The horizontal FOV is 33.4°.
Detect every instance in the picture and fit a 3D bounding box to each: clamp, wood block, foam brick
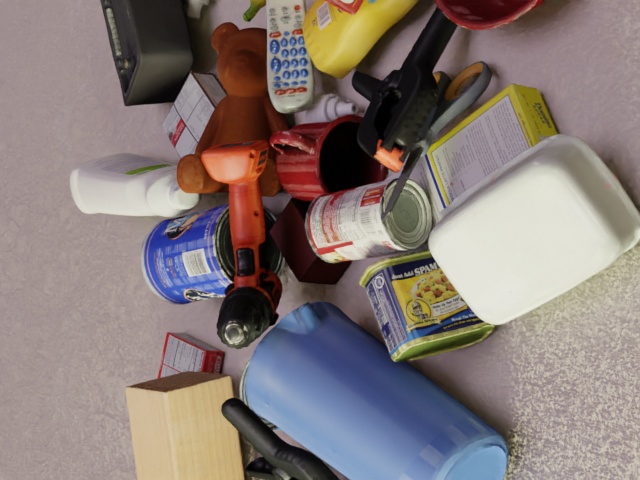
[{"bbox_3d":[0.081,-0.146,0.990,0.165,0.036,0.210,-43,24,33],"label":"clamp"},{"bbox_3d":[-0.032,0.243,1.119,0.172,0.039,0.120,33,154,32],"label":"clamp"},{"bbox_3d":[-0.145,0.258,1.189,0.091,0.090,0.206,-4,94,50],"label":"wood block"},{"bbox_3d":[-0.007,0.001,1.120,0.051,0.052,0.078,-54,51,29],"label":"foam brick"}]

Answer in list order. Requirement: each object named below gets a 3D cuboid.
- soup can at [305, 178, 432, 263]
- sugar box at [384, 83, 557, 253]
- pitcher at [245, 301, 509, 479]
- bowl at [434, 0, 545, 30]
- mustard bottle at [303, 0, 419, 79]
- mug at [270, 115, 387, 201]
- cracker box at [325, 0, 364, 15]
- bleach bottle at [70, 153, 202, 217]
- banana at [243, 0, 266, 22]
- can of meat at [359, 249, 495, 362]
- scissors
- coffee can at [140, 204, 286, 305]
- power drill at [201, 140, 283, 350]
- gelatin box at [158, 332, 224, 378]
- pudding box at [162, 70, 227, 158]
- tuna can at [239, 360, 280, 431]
[{"bbox_3d":[0.045,-0.018,0.991,0.102,0.068,0.068,-11,78,46],"label":"soup can"},{"bbox_3d":[0.139,-0.055,0.974,0.177,0.048,0.093,-37,61,42],"label":"sugar box"},{"bbox_3d":[0.053,0.174,0.997,0.243,0.149,0.145,32,94,41],"label":"pitcher"},{"bbox_3d":[0.171,-0.263,0.950,0.162,0.055,0.162,-6,81,47],"label":"bowl"},{"bbox_3d":[0.060,-0.254,1.065,0.192,0.058,0.096,-42,41,37],"label":"mustard bottle"},{"bbox_3d":[-0.001,-0.083,1.079,0.082,0.117,0.093,5,78,52],"label":"mug"},{"bbox_3d":[0.020,-0.336,1.060,0.164,0.072,0.214,-58,31,17],"label":"cracker box"},{"bbox_3d":[-0.215,-0.061,1.281,0.251,0.102,0.068,14,121,60],"label":"bleach bottle"},{"bbox_3d":[-0.101,-0.322,1.248,0.198,0.069,0.037,50,159,42],"label":"banana"},{"bbox_3d":[0.098,0.058,0.965,0.057,0.102,0.084,118,137,-60],"label":"can of meat"},{"bbox_3d":[0.106,-0.098,0.954,0.096,0.016,0.201,-26,30,31],"label":"scissors"},{"bbox_3d":[-0.122,0.016,1.206,0.141,0.102,0.103,-12,78,46],"label":"coffee can"},{"bbox_3d":[-0.076,0.001,1.039,0.057,0.184,0.188,-3,101,4],"label":"power drill"},{"bbox_3d":[-0.157,0.157,1.284,0.089,0.030,0.073,16,97,47],"label":"gelatin box"},{"bbox_3d":[-0.139,-0.136,1.288,0.090,0.039,0.114,-55,52,29],"label":"pudding box"},{"bbox_3d":[-0.048,0.165,1.162,0.086,0.033,0.086,-6,82,47],"label":"tuna can"}]
